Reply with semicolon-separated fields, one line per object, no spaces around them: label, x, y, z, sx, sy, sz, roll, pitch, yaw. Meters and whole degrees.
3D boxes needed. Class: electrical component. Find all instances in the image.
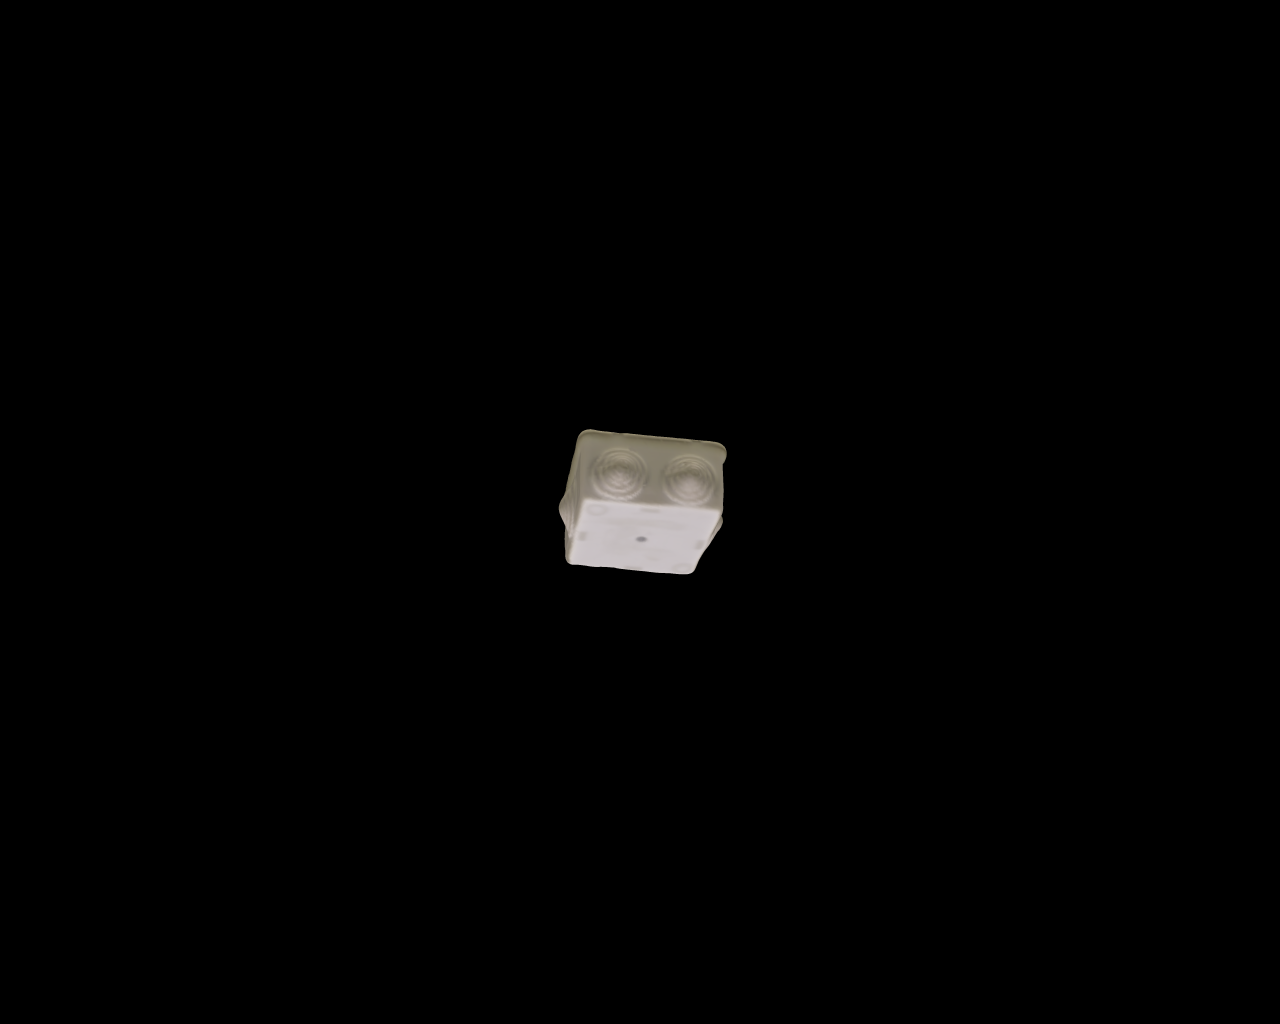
electrical component;0.001;-0.003;0.650;0.100;0.048;0.099;6;-32;-9
